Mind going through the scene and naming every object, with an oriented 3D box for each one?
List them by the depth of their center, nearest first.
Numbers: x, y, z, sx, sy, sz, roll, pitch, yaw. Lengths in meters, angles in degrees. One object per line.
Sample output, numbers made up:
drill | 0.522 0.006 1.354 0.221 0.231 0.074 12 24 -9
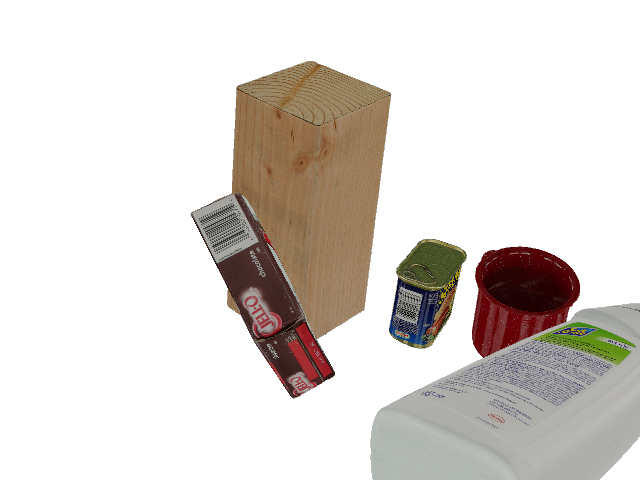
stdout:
bleach bottle | 0.146 0.090 0.607 0.250 0.068 0.103 -20 28 -40
pudding box | -0.037 0.036 0.698 0.039 0.113 0.090 -26 -34 -2
wood block | -0.014 -0.028 0.877 0.090 0.206 0.090 28 38 33
mug | 0.178 0.058 0.984 0.093 0.081 0.117 -15 42 -19
can of meat | 0.118 0.059 1.187 0.057 0.084 0.102 19 32 18
